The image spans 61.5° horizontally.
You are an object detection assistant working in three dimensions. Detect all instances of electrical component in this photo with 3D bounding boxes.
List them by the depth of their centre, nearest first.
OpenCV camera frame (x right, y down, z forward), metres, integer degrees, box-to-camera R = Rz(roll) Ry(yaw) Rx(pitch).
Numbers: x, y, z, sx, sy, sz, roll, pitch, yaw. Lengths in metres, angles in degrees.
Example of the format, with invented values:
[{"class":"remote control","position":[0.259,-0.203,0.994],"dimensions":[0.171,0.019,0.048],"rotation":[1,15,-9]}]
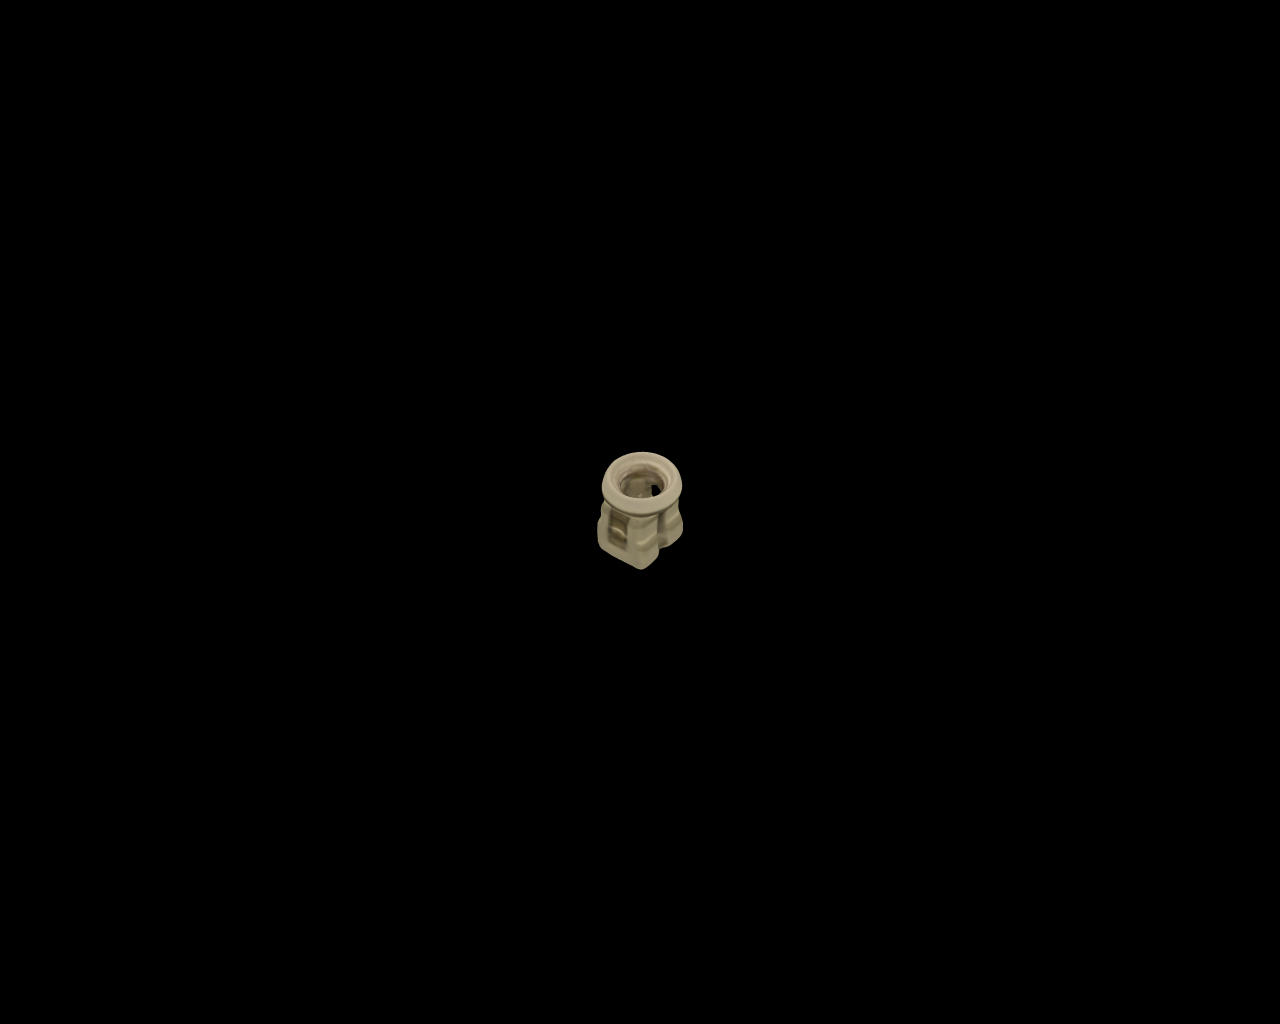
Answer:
[{"class":"electrical component","position":[0.001,-0.003,0.650],"dimensions":[0.048,0.055,0.066],"rotation":[27,50,26]}]
